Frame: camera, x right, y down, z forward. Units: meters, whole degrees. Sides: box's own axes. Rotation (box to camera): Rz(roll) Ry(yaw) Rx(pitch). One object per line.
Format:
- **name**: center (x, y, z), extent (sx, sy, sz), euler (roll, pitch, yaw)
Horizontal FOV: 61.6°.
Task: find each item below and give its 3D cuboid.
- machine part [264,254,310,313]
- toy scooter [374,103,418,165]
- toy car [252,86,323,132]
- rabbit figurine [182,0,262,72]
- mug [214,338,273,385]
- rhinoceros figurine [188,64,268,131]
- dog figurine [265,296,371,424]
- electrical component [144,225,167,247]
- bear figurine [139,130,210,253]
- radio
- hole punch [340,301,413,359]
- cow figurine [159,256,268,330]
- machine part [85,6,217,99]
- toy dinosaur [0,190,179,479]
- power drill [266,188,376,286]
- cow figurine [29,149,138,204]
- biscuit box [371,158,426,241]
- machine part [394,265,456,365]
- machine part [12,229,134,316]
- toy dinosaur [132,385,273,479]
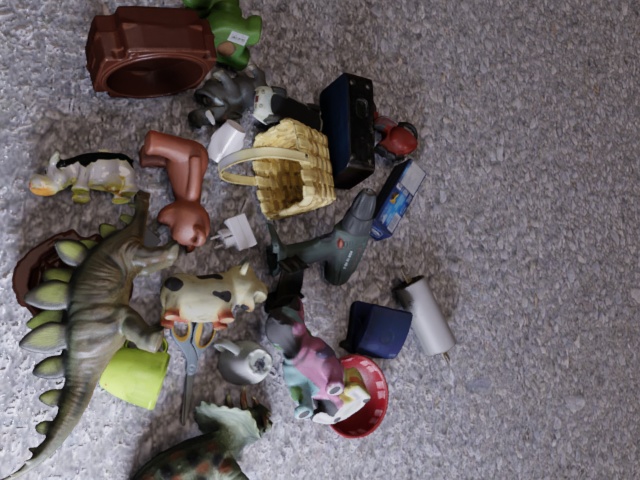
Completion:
- **machine part**: center (-0.064, 0.089, 1.032), extent (0.084, 0.138, 0.039), euler (-4, 44, -26)
- **toy scooter**: center (0.141, -0.233, 1.249), extent (0.184, 0.075, 0.135), euler (29, 65, -17)
- **toy car**: center (-0.062, -0.263, 1.124), extent (0.201, 0.056, 0.073), euler (9, 86, -53)
- **rabbit figurine**: center (-0.210, -0.450, 1.102), extent (0.159, 0.121, 0.170), euler (3, 59, -22)
- **mug**: center (-0.136, 0.212, 0.969), extent (0.109, 0.107, 0.081), euler (47, 59, -14)
- **rhinoceros figurine**: center (-0.185, -0.284, 1.086), extent (0.190, 0.073, 0.112), euler (-33, 106, -33)
- **dog figurine**: center (-0.018, 0.214, 0.994), extent (0.191, 0.108, 0.219), euler (32, 22, -49)
- **electrical component**: center (-0.323, -0.006, 0.966), extent (0.063, 0.021, 0.094), euler (48, 61, -10)
- **bear figurine**: center (-0.261, -0.081, 0.967), extent (0.132, 0.120, 0.195), euler (7, 80, -24)
- **radio**: center (0.058, -0.236, 1.169), extent (0.073, 0.131, 0.229), euler (5, 76, -27)
- **hole punch**: center (0.126, 0.191, 1.134), extent (0.142, 0.092, 0.115), euler (15, 75, -29)
- **cow figurine**: center (-0.190, 0.095, 0.975), extent (0.195, 0.085, 0.127), euler (3, 64, -23)
- **machine part**: center (-0.299, -0.323, 0.950), extent (0.201, 0.201, 0.087), euler (-13, 87, -31)
- **toy dinosaur**: center (-0.338, 0.118, 0.818), extent (0.198, 0.105, 0.471), euler (13, 61, -16)
- **power drill**: center (-0.002, -0.003, 1.055), extent (0.207, 0.231, 0.086), euler (-9, 44, -19)
- **cow figurine**: center (-0.404, -0.116, 0.920), extent (0.167, 0.068, 0.098), euler (1, 72, -32)
- **biscuit box**: center (0.170, -0.093, 1.238), extent (0.059, 0.063, 0.202), euler (41, 63, -16)
- **machine part**: center (0.235, 0.169, 1.203), extent (0.079, 0.079, 0.243), euler (-27, 93, -31)
- **machine part**: center (-0.404, 0.073, 0.883), extent (0.179, 0.056, 0.179), euler (7, 74, -26)
- **toy dinosaur**: center (-0.228, 0.400, 0.875), extent (0.405, 0.131, 0.192), euler (-29, 81, -27)
